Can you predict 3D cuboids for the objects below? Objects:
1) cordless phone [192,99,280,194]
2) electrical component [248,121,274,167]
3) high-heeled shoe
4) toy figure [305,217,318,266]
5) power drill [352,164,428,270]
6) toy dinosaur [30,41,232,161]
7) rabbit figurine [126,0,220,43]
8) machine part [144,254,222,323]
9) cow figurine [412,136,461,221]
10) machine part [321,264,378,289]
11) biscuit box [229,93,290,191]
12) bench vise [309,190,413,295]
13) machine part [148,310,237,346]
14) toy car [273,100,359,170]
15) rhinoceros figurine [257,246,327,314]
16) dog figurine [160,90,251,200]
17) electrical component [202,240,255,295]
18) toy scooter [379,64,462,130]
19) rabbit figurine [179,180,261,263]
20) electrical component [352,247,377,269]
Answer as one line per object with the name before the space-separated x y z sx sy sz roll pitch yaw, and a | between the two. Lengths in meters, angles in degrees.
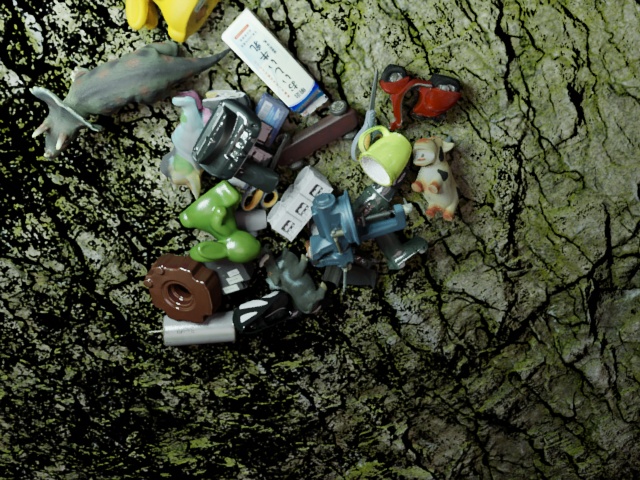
cordless phone | -0.139 -0.171 1.042 0.184 0.089 0.146 25 110 -29
electrical component | -0.133 -0.181 1.098 0.075 0.048 0.119 30 108 -19
high-heeled shoe | -0.083 0.171 1.280 0.249 0.145 0.086 -1 115 -7
toy figure | -0.004 -0.005 1.264 0.058 0.064 0.154 -13 120 -46
power drill | 0.167 -0.041 1.264 0.232 0.086 0.207 -39 118 10
toy dinosaur | -0.360 -0.289 1.001 0.405 0.192 0.131 -24 118 3
rabbit figurine | -0.292 -0.460 0.995 0.173 0.122 0.162 38 113 -8
machine part | -0.312 0.113 1.227 0.180 0.056 0.179 9 125 13
cow figurine | 0.266 -0.151 1.220 0.194 0.086 0.127 54 56 -37
machine part | 0.078 0.080 1.326 0.139 0.039 0.084 14 106 -13
biscuit box | -0.138 -0.209 1.145 0.059 0.063 0.202 26 107 -19
bench vise | 0.087 -0.021 1.167 0.241 0.129 0.223 -15 121 6
machine part | -0.290 0.213 1.300 0.243 0.079 0.079 -2 114 -9
toy car | -0.010 -0.226 1.161 0.202 0.053 0.089 -29 142 5
rhinoceros figurine | -0.069 0.087 1.268 0.112 0.073 0.190 -42 91 -10
dog figurine | -0.236 -0.196 1.114 0.192 0.109 0.219 -2 119 -12
electrical component | -0.220 0.062 1.242 0.115 0.058 0.134 -16 117 17
toy scooter | 0.209 -0.296 1.159 0.184 0.075 0.135 8 112 -10
rabbit figurine | -0.200 -0.017 1.127 0.159 0.121 0.170 -40 95 -24
electrical component | 0.101 0.044 1.299 0.094 0.063 0.021 26 107 -20
